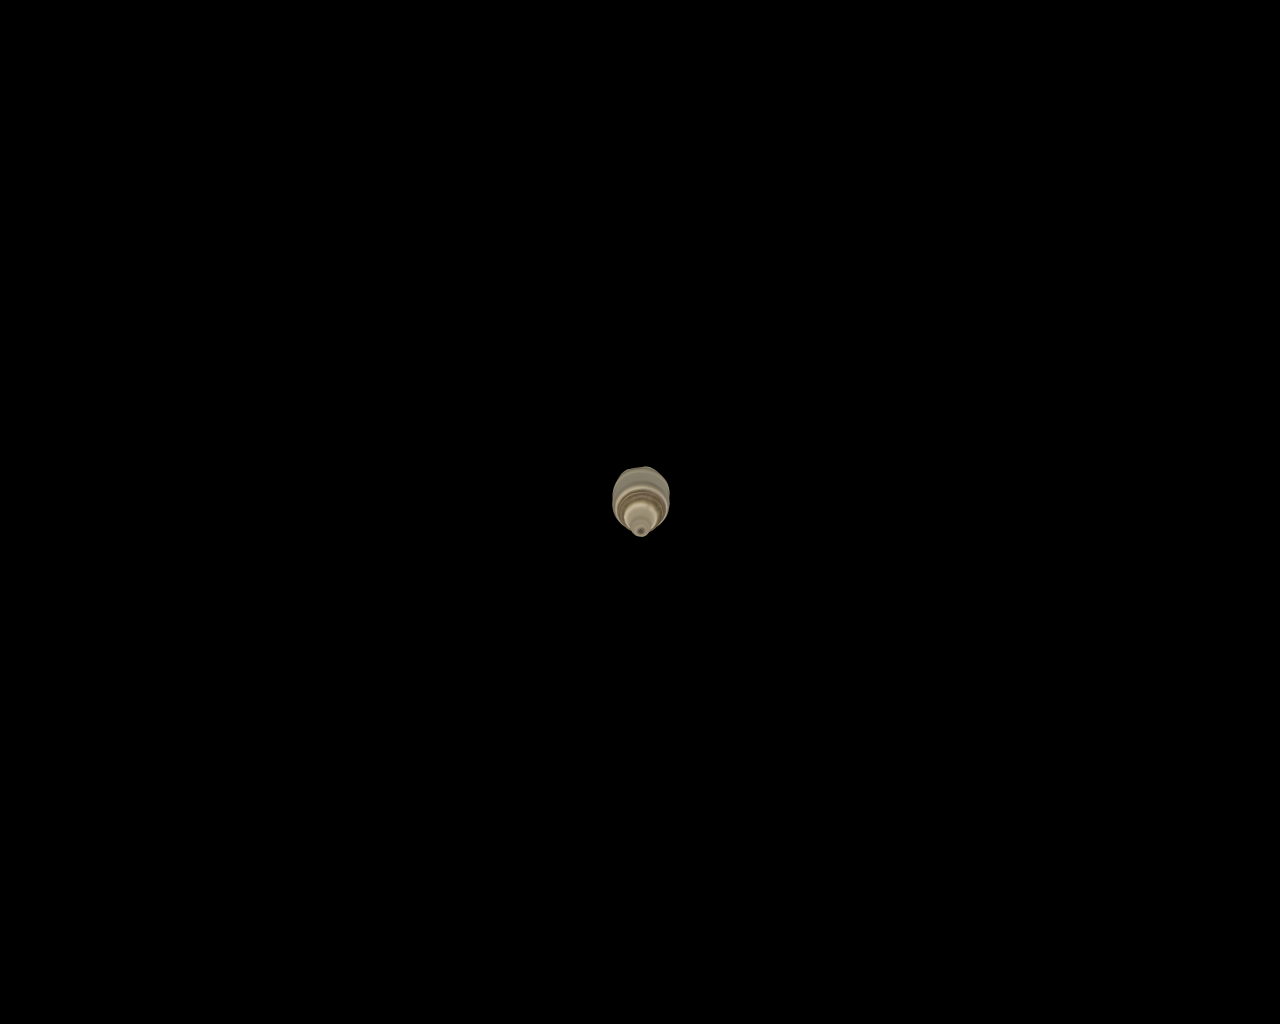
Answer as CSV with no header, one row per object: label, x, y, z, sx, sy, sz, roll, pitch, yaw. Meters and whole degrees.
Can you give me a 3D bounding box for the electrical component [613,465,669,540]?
electrical component,0.001,-0.003,0.650,0.035,0.035,0.061,0,27,0
